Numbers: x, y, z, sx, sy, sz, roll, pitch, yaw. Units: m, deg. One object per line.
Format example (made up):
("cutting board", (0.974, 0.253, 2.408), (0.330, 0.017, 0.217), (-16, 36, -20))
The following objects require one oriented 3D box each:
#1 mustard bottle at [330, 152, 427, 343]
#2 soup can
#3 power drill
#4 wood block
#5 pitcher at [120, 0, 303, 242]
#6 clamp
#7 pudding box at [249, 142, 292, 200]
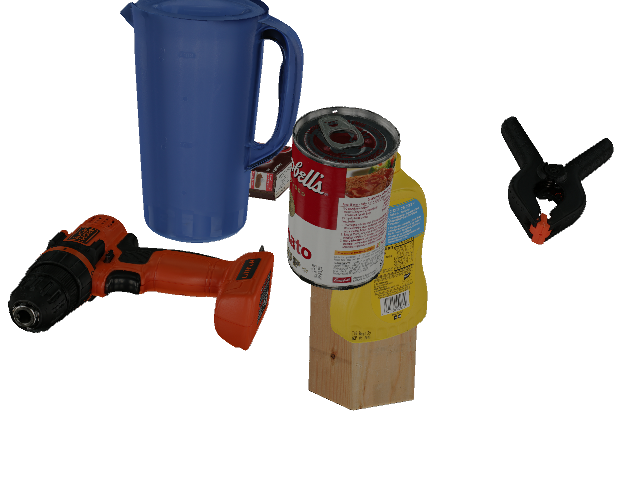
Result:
("mustard bottle", (0.053, -0.006, 0.976), (0.096, 0.192, 0.058), (-15, 26, -28))
("soup can", (0.013, -0.027, 0.697), (0.068, 0.102, 0.068), (3, 38, -2))
("power drill", (-0.140, 0.037, 0.869), (0.187, 0.057, 0.184), (12, 23, 5))
("wood block", (0.048, 0.072, 1.187), (0.090, 0.206, 0.091), (-4, 10, -34))
("pitcher", (-0.113, -0.123, 1.073), (0.144, 0.243, 0.149), (-10, 29, -27))
("clamp", (0.229, -0.068, 1.110), (0.120, 0.039, 0.171), (16, 45, 18))
("pudding box", (-0.078, -0.086, 1.274), (0.090, 0.039, 0.113), (8, 24, 13))
